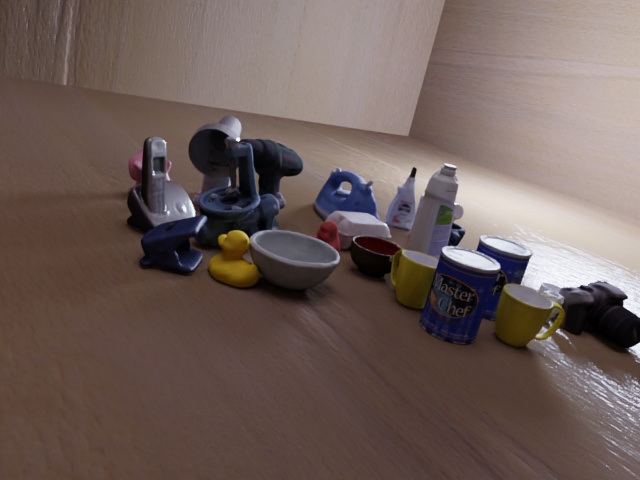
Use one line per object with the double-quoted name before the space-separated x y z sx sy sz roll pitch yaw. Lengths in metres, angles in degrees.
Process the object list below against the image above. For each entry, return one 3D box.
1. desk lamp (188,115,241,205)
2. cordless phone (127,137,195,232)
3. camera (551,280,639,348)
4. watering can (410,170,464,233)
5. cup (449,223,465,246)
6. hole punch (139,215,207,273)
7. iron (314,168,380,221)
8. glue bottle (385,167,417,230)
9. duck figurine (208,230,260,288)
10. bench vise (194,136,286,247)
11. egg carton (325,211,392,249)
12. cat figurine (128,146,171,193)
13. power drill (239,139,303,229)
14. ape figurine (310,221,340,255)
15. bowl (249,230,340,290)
"desk lamp" -0.239 -0.182 1.355 0.118 0.213 0.203 13 18 -3
"cordless phone" -0.308 -0.114 1.145 0.094 0.185 0.148 19 19 17
"camera" 0.564 0.146 1.137 0.143 0.101 0.136 7 19 -20
"watering can" 0.314 -0.087 1.504 0.101 0.194 0.172 -4 25 -43
"cup" 0.294 0.010 1.357 0.092 0.095 0.117 9 19 -15
"hole punch" -0.255 -0.002 1.000 0.101 0.091 0.108 12 18 -3
"iron" 0.062 -0.122 1.511 0.119 0.141 0.257 2 21 -31
"glue bottle" 0.236 -0.117 1.572 0.078 0.173 0.037 9 18 -13
"duck figurine" -0.145 0.028 0.998 0.104 0.086 0.078 26 22 35
"bench vise" -0.159 -0.101 1.158 0.121 0.220 0.208 21 19 22
"egg carton" 0.086 -0.021 1.342 0.151 0.069 0.107 2 21 -32
"cat figurine" -0.393 -0.156 1.321 0.067 0.118 0.128 24 21 29
"power drill" -0.123 -0.122 1.266 0.075 0.208 0.230 22 20 24
"ape figurine" 0.011 0.004 1.173 0.076 0.092 0.077 5 20 -25
"bowl" -0.052 0.044 1.035 0.167 0.075 0.167 12 18 -4
